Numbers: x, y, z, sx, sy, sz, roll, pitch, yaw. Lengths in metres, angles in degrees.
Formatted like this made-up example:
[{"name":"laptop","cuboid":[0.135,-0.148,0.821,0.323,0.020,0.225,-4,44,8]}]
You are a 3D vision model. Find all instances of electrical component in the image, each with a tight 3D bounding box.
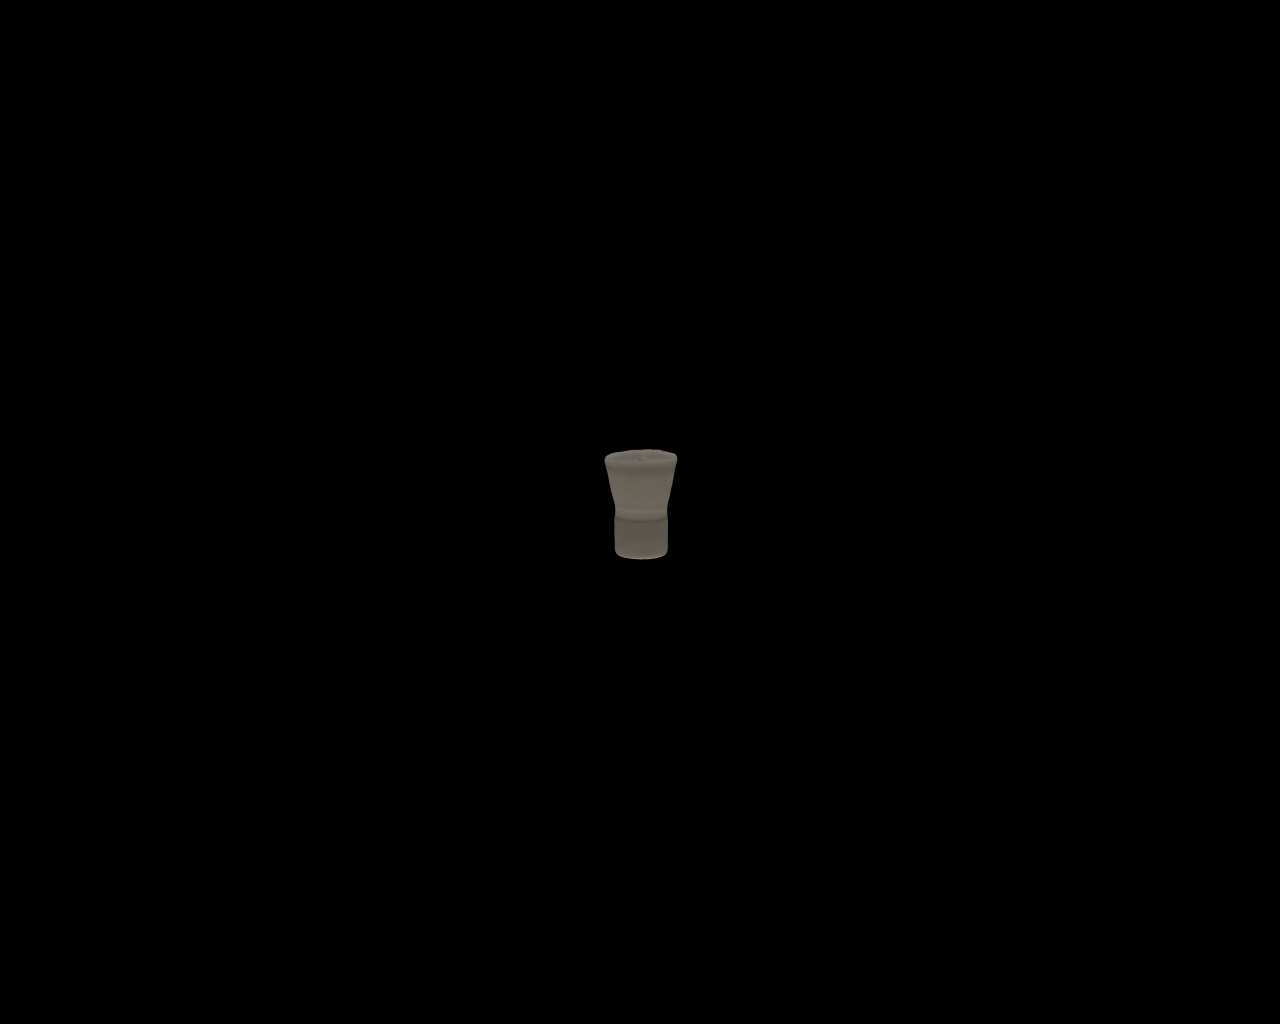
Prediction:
[{"name":"electrical component","cuboid":[0.001,-0.003,0.650,0.044,0.065,0.044,0,11,0]}]
